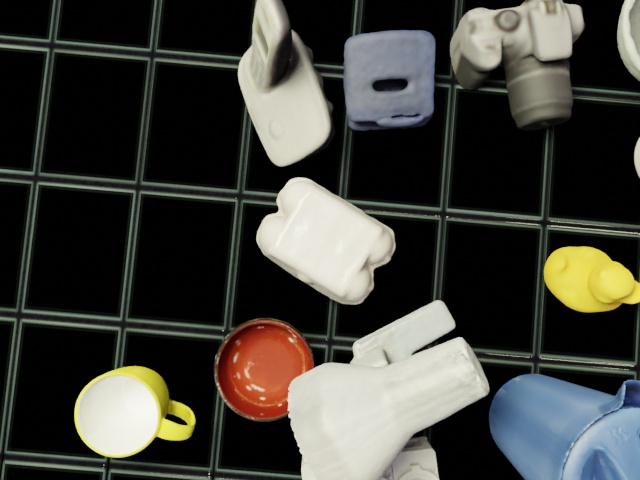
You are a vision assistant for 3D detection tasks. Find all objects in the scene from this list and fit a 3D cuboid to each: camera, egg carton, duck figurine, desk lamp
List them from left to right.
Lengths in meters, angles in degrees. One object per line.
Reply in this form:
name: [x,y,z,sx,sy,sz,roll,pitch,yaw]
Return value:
egg carton: [0.006,0.002,0.664,0.150,0.069,0.107,30,86,1]
desk lamp: [0.076,0.147,0.583,0.203,0.213,0.118,-28,87,-2]
camera: [0.237,-0.201,0.664,0.143,0.101,0.137,-7,86,-1]
duck figurine: [0.317,0.045,0.657,0.104,0.086,0.077,24,86,1]

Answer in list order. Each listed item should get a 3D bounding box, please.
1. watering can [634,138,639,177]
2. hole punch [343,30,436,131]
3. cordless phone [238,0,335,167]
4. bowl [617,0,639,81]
watering can: [0.431,-0.101,0.614,0.173,0.194,0.101,-39,87,-3]
hole punch: [0.082,-0.182,0.666,0.108,0.091,0.101,-4,86,-1]
cordless phone: [-0.038,-0.167,0.616,0.094,0.185,0.147,-24,87,-2]
bowl: [0.425,-0.242,0.682,0.167,0.074,0.167,0,86,-1]
